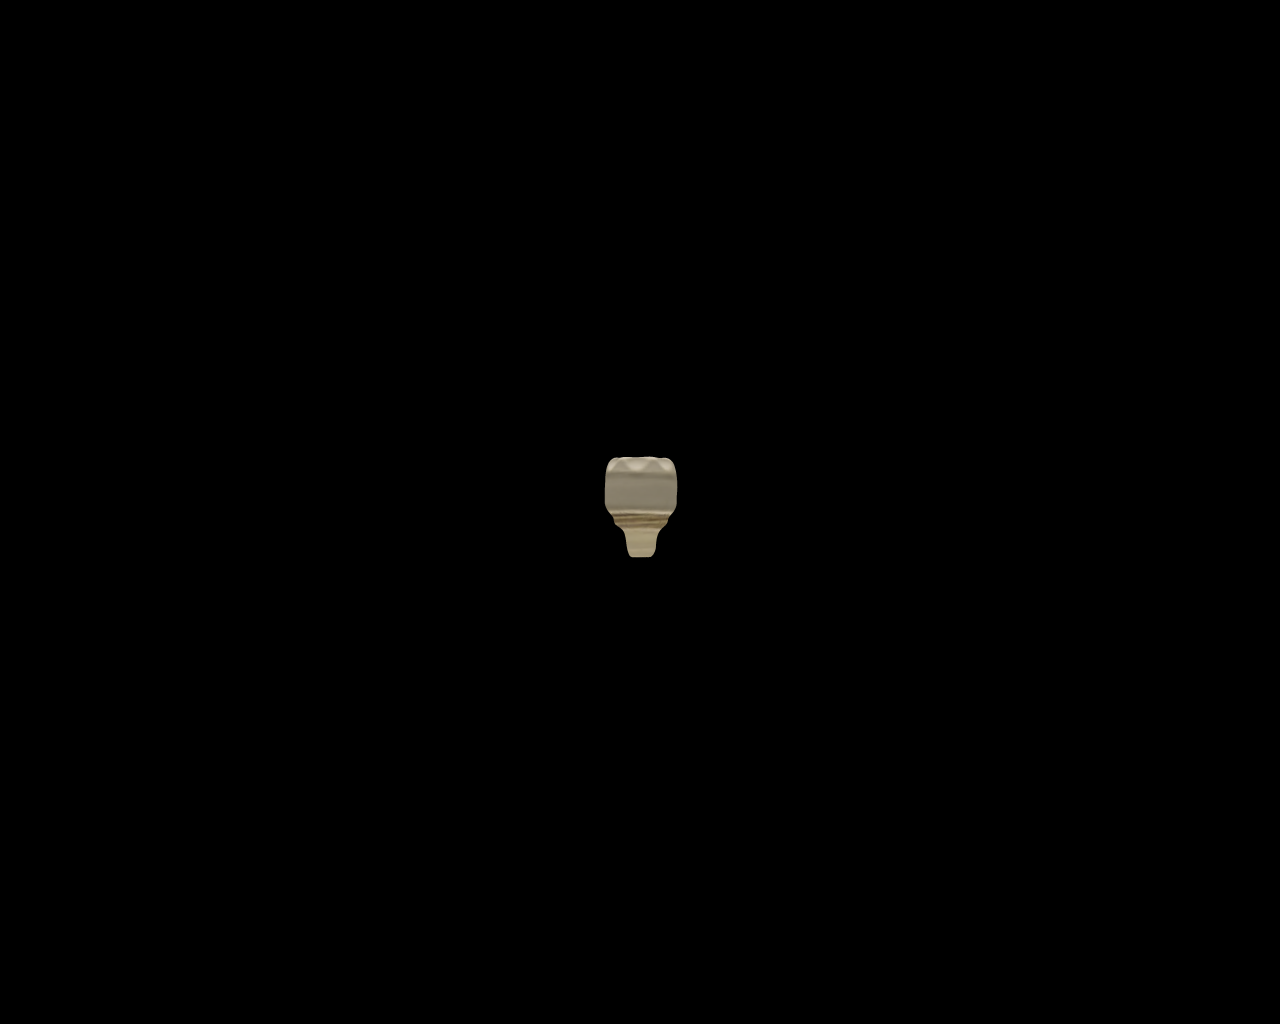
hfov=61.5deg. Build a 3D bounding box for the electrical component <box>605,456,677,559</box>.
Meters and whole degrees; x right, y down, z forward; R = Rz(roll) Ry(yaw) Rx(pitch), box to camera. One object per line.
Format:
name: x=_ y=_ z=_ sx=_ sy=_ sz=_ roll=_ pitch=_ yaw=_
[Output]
electrical component: x=0.001 y=-0.003 z=0.650 sx=0.043 sy=0.062 sz=0.043 roll=0 pitch=0 yaw=0
